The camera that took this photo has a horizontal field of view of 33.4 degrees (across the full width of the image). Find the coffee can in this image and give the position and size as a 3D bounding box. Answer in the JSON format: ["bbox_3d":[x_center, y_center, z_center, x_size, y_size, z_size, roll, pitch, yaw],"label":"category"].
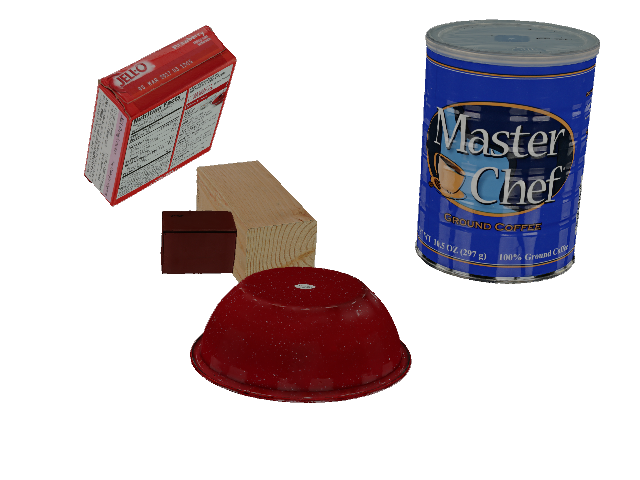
[{"bbox_3d":[0.113,-0.058,0.661,0.103,0.140,0.103,1,22,0],"label":"coffee can"}]

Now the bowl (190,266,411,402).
[{"bbox_3d":[-0.013,0.058,0.769,0.162,0.055,0.162,2,17,-1],"label":"bowl"}]

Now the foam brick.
[{"bbox_3d":[-0.131,0.001,1.139,0.078,0.051,0.053,0,25,-10],"label":"foam brick"}]

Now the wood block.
[{"bbox_3d":[-0.086,-0.021,1.359,0.090,0.090,0.206,-7,27,-22],"label":"wood block"}]

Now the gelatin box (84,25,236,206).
[{"bbox_3d":[-0.088,-0.067,0.579,0.073,0.030,0.089,-35,-15,-31],"label":"gelatin box"}]
